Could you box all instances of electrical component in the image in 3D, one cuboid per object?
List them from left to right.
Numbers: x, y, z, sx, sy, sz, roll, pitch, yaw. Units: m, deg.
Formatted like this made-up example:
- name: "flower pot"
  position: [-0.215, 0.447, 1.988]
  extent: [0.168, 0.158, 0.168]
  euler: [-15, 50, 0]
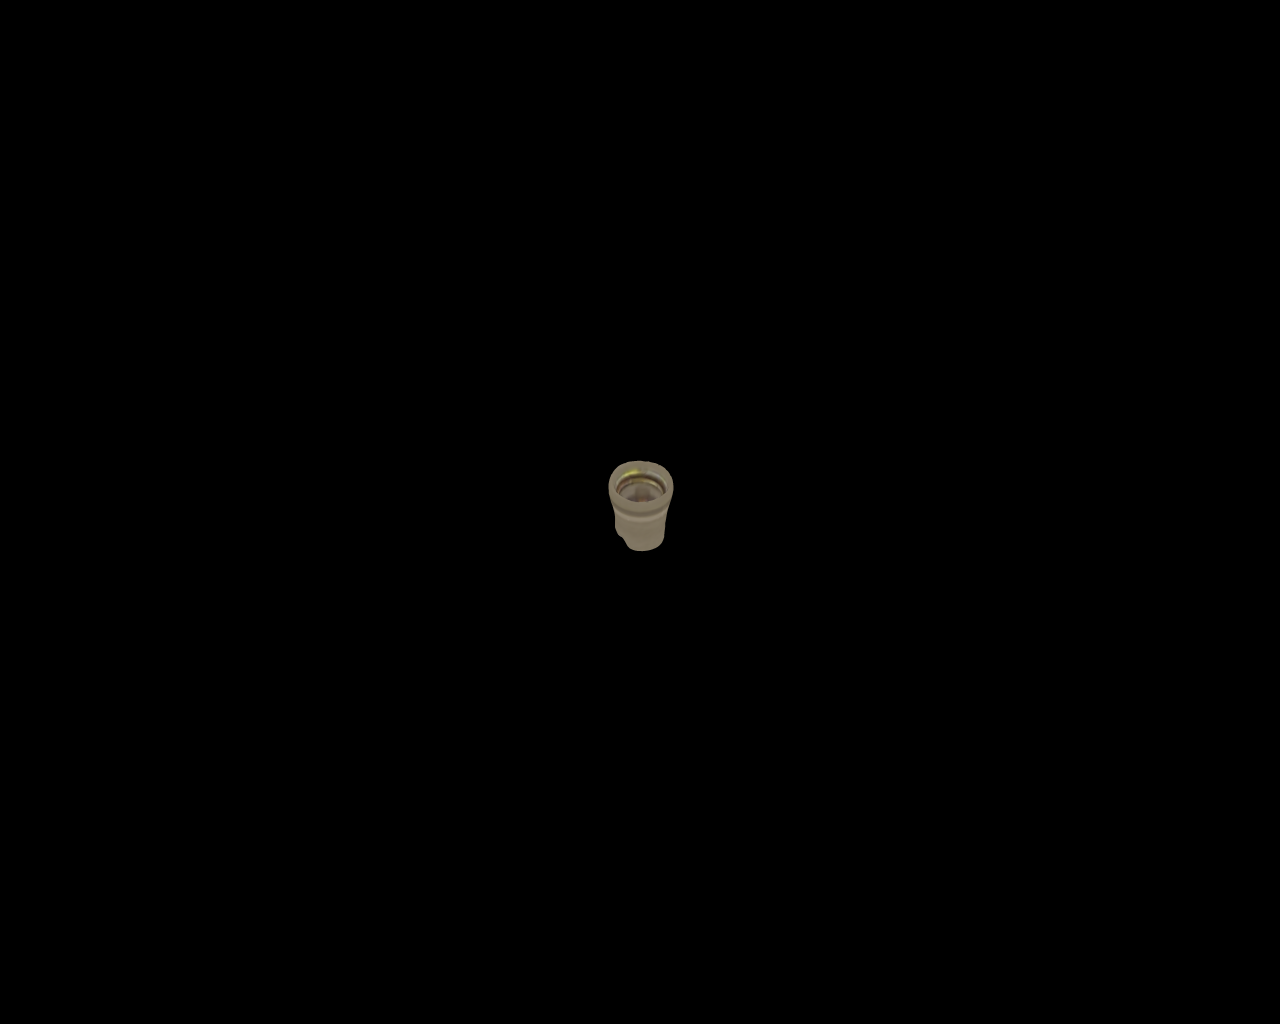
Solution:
- name: "electrical component"
  position: [0.001, -0.003, 0.650]
  extent: [0.040, 0.046, 0.040]
  euler: [0, 44, 0]
